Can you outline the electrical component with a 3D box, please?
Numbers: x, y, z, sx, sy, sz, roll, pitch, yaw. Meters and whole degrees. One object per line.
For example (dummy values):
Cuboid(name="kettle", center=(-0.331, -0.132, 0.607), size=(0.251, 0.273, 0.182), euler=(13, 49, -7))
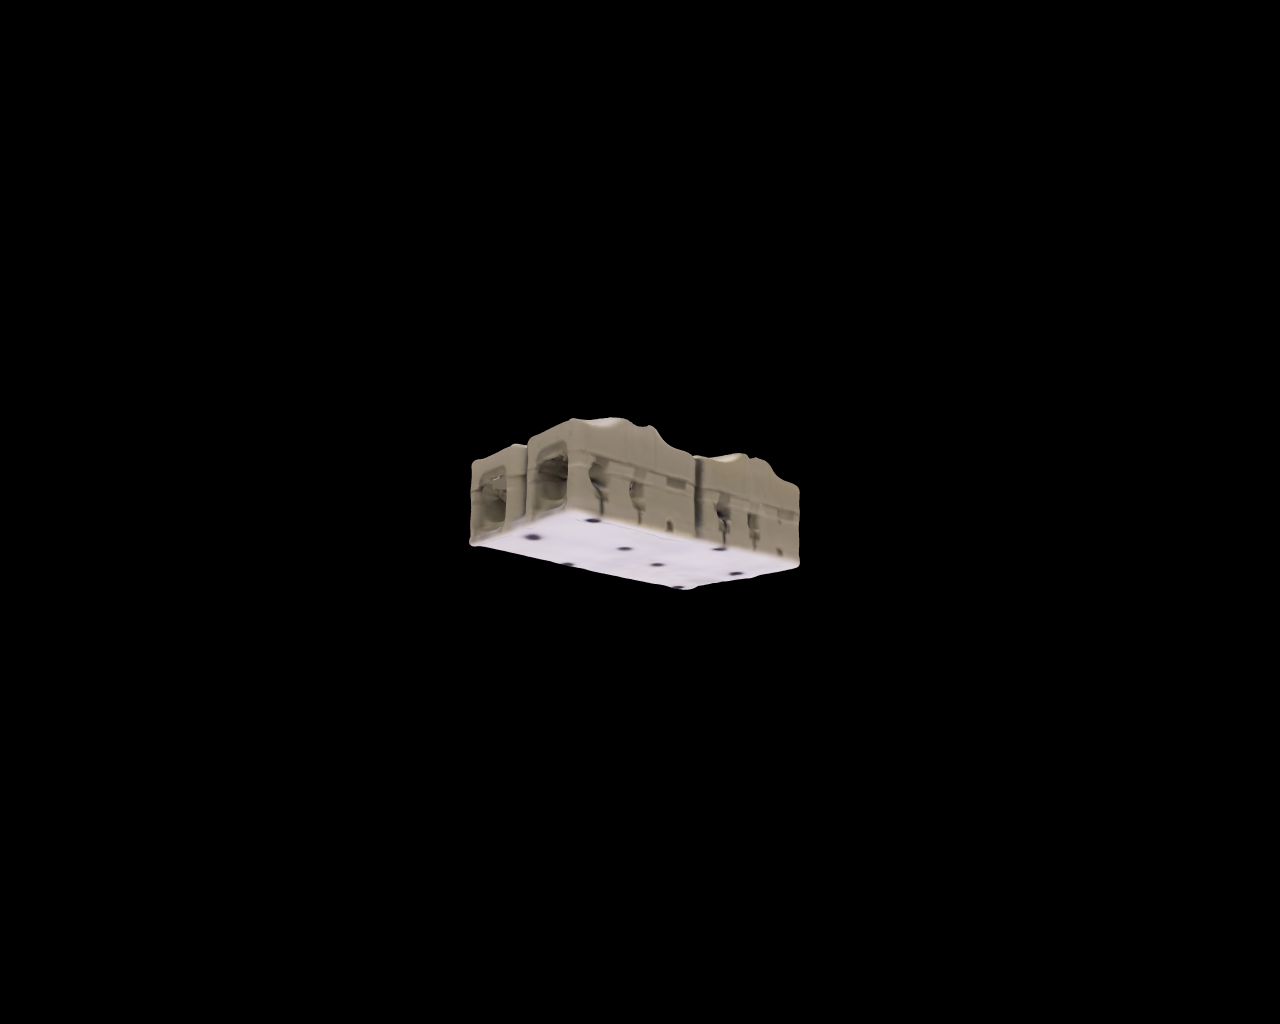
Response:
Cuboid(name="electrical component", center=(0.001, -0.003, 0.650), size=(0.186, 0.060, 0.105), euler=(14, -21, -40))
